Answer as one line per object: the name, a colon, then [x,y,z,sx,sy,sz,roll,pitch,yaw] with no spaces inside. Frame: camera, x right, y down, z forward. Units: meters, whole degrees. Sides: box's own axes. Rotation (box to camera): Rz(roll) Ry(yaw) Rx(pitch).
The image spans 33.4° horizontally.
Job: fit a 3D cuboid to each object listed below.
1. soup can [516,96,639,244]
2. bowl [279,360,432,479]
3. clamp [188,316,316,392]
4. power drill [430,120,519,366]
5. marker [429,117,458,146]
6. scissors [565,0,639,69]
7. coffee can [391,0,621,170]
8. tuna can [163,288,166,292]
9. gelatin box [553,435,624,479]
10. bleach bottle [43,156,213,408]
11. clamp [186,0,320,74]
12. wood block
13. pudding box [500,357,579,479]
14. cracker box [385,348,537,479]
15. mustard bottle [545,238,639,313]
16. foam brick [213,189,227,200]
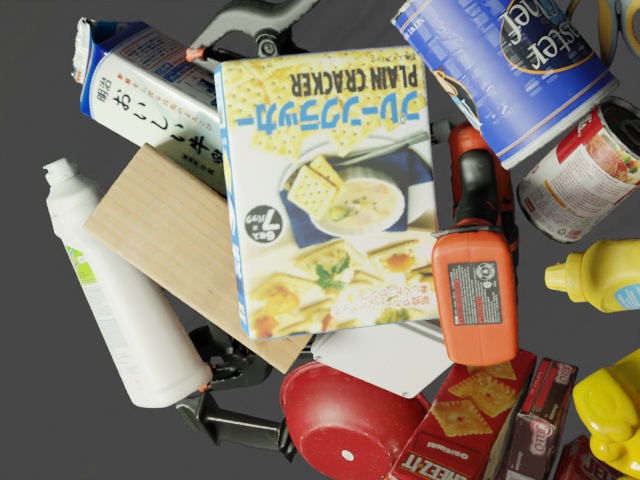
soup can: [0.209,-0.052,0.824,0.068,0.068,0.102,41,129,0]
bowl: [0.031,0.189,1.042,0.162,0.055,0.162,11,135,11]
clamp: [-0.086,0.099,1.057,0.164,0.036,0.210,30,143,-21]
power drill: [0.127,0.018,0.834,0.057,0.187,0.184,-7,115,13]
marker: [0.062,-0.080,0.914,0.121,0.020,0.020,-16,110,33]
scissors: [0.219,-0.206,0.758,0.096,0.016,0.202,16,125,22]
coffee can: [0.135,-0.137,0.780,0.103,0.102,0.140,-38,90,38]
tuna can: [-0.181,0.015,1.086,0.086,0.033,0.086,13,123,20]
gelatin box: [0.252,0.232,0.965,0.089,0.073,0.030,46,127,-3]
bleach bottle: [-0.196,0.037,1.028,0.103,0.068,0.251,-12,105,58]
clamp: [-0.033,-0.176,0.895,0.172,0.039,0.120,6,114,17]
wood block: [-0.092,0.016,0.916,0.206,0.090,0.091,36,173,-6]
pudding box: [0.195,0.175,0.951,0.039,0.089,0.113,19,126,18]
cracker box: [0.112,0.206,0.932,0.072,0.213,0.164,22,126,17]
mustard bottle: [0.270,0.026,0.827,0.192,0.096,0.058,-4,74,30]
foam brick: [-0.130,-0.029,1.006,0.053,0.078,0.051,39,127,2]
